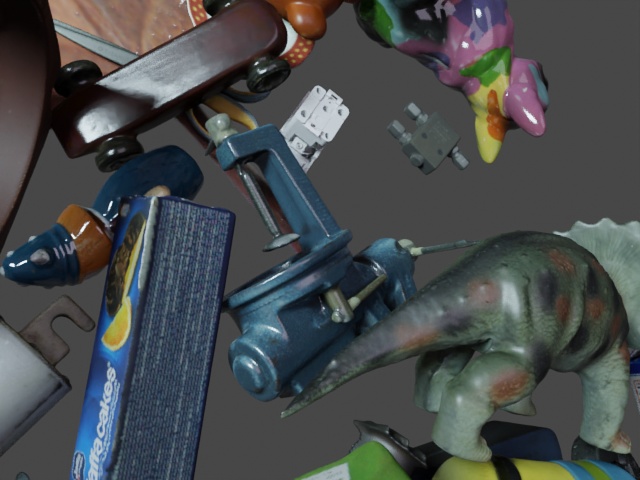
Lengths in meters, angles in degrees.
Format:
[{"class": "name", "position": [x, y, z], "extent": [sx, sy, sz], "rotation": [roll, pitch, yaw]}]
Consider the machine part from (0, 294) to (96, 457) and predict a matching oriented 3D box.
[{"class": "machine part", "position": [-0.239, 0.124, 0.312], "extent": [0.079, 0.079, 0.243], "rotation": [45, 63, -6]}]

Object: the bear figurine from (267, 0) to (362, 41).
[{"class": "bear figurine", "position": [-0.060, -0.266, 0.482], "extent": [0.195, 0.132, 0.120], "rotation": [48, 61, -25]}]

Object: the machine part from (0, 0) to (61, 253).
[{"class": "machine part", "position": [-0.227, -0.067, 0.301], "extent": [0.087, 0.201, 0.201], "rotation": [16, 72, -13]}]

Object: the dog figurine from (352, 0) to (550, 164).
[{"class": "dog figurine", "position": [0.147, -0.188, 0.561], "extent": [0.191, 0.108, 0.219], "rotation": [-16, 80, -30]}]

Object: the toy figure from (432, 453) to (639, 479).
[{"class": "toy figure", "position": [0.165, 0.195, 0.384], "extent": [0.180, 0.082, 0.089], "rotation": [-3, 53, -10]}]

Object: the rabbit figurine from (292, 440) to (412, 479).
[{"class": "rabbit figurine", "position": [0.013, 0.225, 0.272], "extent": [0.159, 0.121, 0.170], "rotation": [-26, 103, -6]}]

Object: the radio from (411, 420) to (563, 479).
[{"class": "radio", "position": [0.102, 0.240, 0.436], "extent": [0.229, 0.073, 0.131], "rotation": [-8, 79, -25]}]

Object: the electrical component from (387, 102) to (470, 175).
[{"class": "electrical component", "position": [0.117, -0.102, 0.573], "extent": [0.094, 0.021, 0.063], "rotation": [44, 62, -8]}]

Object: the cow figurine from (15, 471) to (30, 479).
[{"class": "cow figurine", "position": [-0.149, 0.222, 0.320], "extent": [0.195, 0.085, 0.127], "rotation": [21, 73, -15]}]

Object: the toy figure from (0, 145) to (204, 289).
[{"class": "toy figure", "position": [-0.155, -0.013, 0.398], "extent": [0.058, 0.064, 0.154], "rotation": [47, 63, -3]}]

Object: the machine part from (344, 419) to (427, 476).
[{"class": "machine part", "position": [0.023, 0.192, 0.354], "extent": [0.084, 0.039, 0.139], "rotation": [25, 72, 1]}]

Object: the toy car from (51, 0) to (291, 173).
[{"class": "toy car", "position": [-0.119, -0.129, 0.435], "extent": [0.202, 0.053, 0.089], "rotation": [-31, 90, -2]}]

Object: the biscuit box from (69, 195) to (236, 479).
[{"class": "biscuit box", "position": [-0.112, 0.073, 0.359], "extent": [0.062, 0.059, 0.202], "rotation": [12, 85, -41]}]

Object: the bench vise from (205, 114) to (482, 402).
[{"class": "bench vise", "position": [-0.007, 0.002, 0.434], "extent": [0.224, 0.129, 0.240], "rotation": [-31, 93, -32]}]

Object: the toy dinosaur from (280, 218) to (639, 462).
[{"class": "toy dinosaur", "position": [0.163, 0.057, 0.415], "extent": [0.404, 0.131, 0.192], "rotation": [14, 88, -42]}]
